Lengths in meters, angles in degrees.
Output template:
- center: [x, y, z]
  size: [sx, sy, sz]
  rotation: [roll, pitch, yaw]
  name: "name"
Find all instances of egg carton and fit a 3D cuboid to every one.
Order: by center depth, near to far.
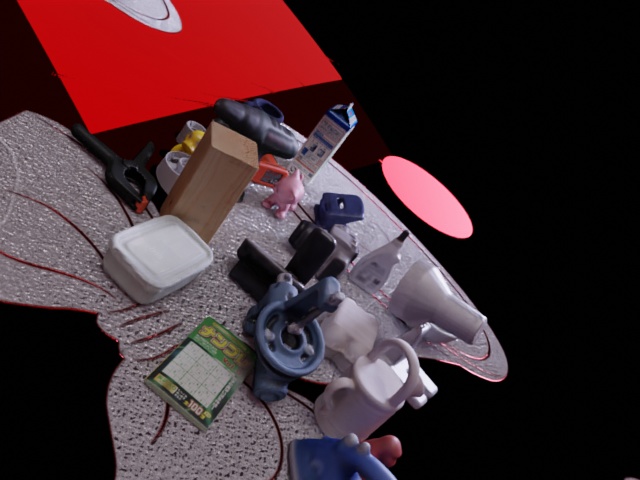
- center: [0.050, 0.173, 1.062]
  size: [0.107, 0.069, 0.150]
  rotation: [37, 28, -4]
  name: "egg carton"

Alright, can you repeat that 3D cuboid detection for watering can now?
- center: [0.088, 0.229, 0.894]
  size: [0.173, 0.194, 0.100]
  rotation: [-6, 52, -53]
  name: "watering can"

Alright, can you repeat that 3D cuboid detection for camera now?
- center: [0.011, 0.004, 1.226]
  size: [0.137, 0.100, 0.143]
  rotation: [36, 28, -6]
  name: "camera"

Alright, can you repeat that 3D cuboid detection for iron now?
- center: [0.058, 0.344, 0.746]
  size: [0.119, 0.141, 0.257]
  rotation: [1, 46, -49]
  name: "iron"

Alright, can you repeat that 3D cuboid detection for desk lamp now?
- center: [0.198, 0.171, 1.088]
  size: [0.203, 0.213, 0.118]
  rotation: [48, 29, 16]
  name: "desk lamp"

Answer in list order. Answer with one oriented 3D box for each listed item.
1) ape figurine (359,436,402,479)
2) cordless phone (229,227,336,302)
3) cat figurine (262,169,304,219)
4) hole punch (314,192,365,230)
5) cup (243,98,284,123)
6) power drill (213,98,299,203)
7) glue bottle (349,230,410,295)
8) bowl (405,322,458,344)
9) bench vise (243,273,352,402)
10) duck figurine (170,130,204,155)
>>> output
- center: [0.086, 0.328, 0.857]
  size: [0.076, 0.092, 0.078]
  rotation: [50, 30, 19]
  name: "ape figurine"
- center: [-0.062, 0.025, 1.020]
  size: [0.147, 0.185, 0.094]
  rotation: [40, 28, 1]
  name: "cordless phone"
- center: [-0.068, -0.111, 1.281]
  size: [0.067, 0.117, 0.128]
  rotation: [38, 28, -1]
  name: "cat figurine"
- center: [0.046, -0.070, 1.386]
  size: [0.101, 0.091, 0.108]
  rotation: [26, 31, -23]
  name: "hole punch"
- center: [-0.164, -0.305, 1.472]
  size: [0.118, 0.095, 0.091]
  rotation: [12, 39, -41]
  name: "cup"
- center: [-0.160, -0.179, 1.173]
  size: [0.230, 0.208, 0.075]
  rotation: [5, 43, -47]
  name: "power drill"
- center: [0.140, 0.041, 1.250]
  size: [0.078, 0.173, 0.037]
  rotation: [36, 28, -6]
  name: "glue bottle"
- center: [0.237, 0.172, 1.281]
  size: [0.168, 0.074, 0.167]
  rotation: [29, 30, -18]
  name: "bowl"
- center: [-0.047, 0.110, 0.878]
  size: [0.122, 0.219, 0.207]
  rotation: [13, 37, -39]
  name: "bench vise"
- center: [-0.263, -0.191, 1.198]
  size: [0.077, 0.086, 0.105]
  rotation: [42, 28, 6]
  name: "duck figurine"
